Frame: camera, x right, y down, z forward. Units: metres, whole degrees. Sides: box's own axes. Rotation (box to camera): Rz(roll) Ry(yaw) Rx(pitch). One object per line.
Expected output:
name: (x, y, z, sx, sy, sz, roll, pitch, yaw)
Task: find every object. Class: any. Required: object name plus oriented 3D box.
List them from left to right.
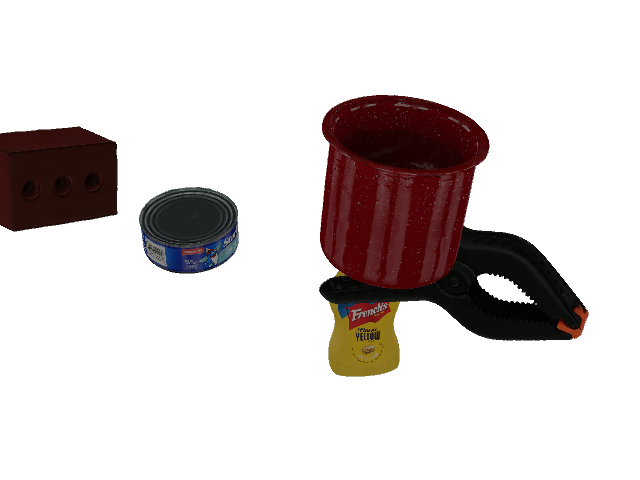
foam brick: (-0.181, -0.042, 0.706, 0.078, 0.053, 0.051, -12, 25, -38)
tuna can: (-0.114, -0.009, 0.936, 0.086, 0.034, 0.086, 0, 38, 0)
mustard bottle: (0.060, 0.087, 1.438, 0.096, 0.192, 0.058, -3, 21, -8)
mug: (0.050, -0.031, 0.617, 0.093, 0.081, 0.117, 24, 37, 25)
clamp: (0.103, 0.013, 0.808, 0.210, 0.165, 0.036, 19, 40, 15)
